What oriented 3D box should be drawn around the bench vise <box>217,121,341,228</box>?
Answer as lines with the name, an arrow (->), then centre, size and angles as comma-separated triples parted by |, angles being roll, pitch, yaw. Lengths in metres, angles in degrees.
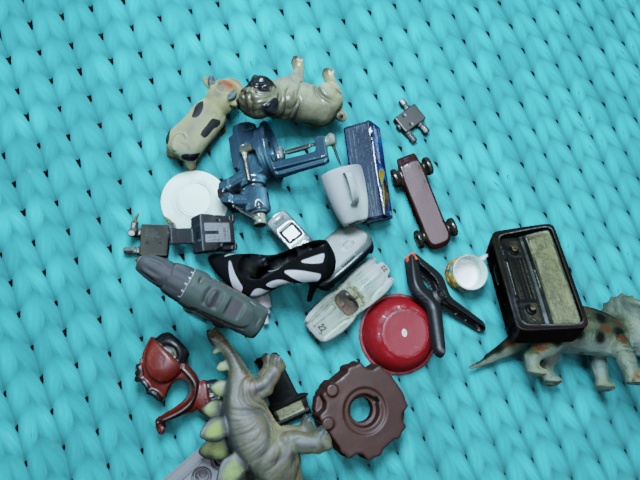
bench vise -> -0.081, -0.142, 1.035 | 0.241, 0.128, 0.224 | -14, 60, 9

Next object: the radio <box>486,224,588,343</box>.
radio -> 0.413, 0.084, 1.046 | 0.131, 0.073, 0.230 | -5, 55, 3

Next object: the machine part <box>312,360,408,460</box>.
machine part -> 0.077, 0.316, 1.003 | 0.179, 0.056, 0.179 | 3, 79, -16

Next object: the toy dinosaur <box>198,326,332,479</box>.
toy dinosaur -> -0.087, 0.361, 0.912 | 0.198, 0.105, 0.471 | -29, 80, -19

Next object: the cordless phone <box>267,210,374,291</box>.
cordless phone -> -0.002, -0.004, 1.052 | 0.146, 0.088, 0.184 | -41, 82, -12

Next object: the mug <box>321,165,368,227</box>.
mug -> 0.058, -0.083, 1.017 | 0.081, 0.109, 0.107 | -15, 86, -15

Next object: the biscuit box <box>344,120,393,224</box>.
biscuit box -> 0.098, -0.137, 1.090 | 0.063, 0.059, 0.202 | -11, 80, 24

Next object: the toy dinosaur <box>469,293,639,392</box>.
toy dinosaur -> 0.507, 0.192, 1.071 | 0.405, 0.131, 0.192 | 8, 61, 1

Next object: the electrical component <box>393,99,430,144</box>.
electrical component -> 0.190, -0.257, 1.155 | 0.063, 0.021, 0.094 | -36, 86, -12

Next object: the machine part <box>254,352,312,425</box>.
machine part -> -0.074, 0.277, 1.010 | 0.084, 0.039, 0.139 | -27, 86, -3

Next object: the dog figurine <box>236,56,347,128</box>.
dog figurine -> -0.049, -0.255, 1.029 | 0.172, 0.121, 0.190 | 24, 39, 12

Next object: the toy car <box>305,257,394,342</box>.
toy car -> 0.059, 0.115, 1.048 | 0.202, 0.056, 0.073 | -40, 87, -12

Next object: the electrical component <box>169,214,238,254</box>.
electrical component -> -0.220, -0.012, 1.016 | 0.119, 0.048, 0.075 | 3, 79, -36

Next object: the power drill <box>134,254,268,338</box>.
power drill -> -0.205, 0.095, 0.942 | 0.232, 0.207, 0.086 | 27, 71, -5

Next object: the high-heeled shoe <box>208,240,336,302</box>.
high-heeled shoe -> -0.094, 0.032, 0.980 | 0.249, 0.145, 0.086 | 17, 37, 10

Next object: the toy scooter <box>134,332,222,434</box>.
toy scooter -> -0.269, 0.266, 0.968 | 0.135, 0.075, 0.184 | -44, 92, -12

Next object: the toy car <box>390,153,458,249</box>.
toy car -> 0.212, -0.078, 1.108 | 0.089, 0.053, 0.202 | -22, 87, 0

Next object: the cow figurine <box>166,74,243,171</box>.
cow figurine -> -0.221, -0.237, 1.042 | 0.085, 0.127, 0.195 | 39, 78, -3

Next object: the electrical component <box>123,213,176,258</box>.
electrical component -> -0.320, -0.006, 1.025 | 0.102, 0.045, 0.078 | 8, 77, -7
